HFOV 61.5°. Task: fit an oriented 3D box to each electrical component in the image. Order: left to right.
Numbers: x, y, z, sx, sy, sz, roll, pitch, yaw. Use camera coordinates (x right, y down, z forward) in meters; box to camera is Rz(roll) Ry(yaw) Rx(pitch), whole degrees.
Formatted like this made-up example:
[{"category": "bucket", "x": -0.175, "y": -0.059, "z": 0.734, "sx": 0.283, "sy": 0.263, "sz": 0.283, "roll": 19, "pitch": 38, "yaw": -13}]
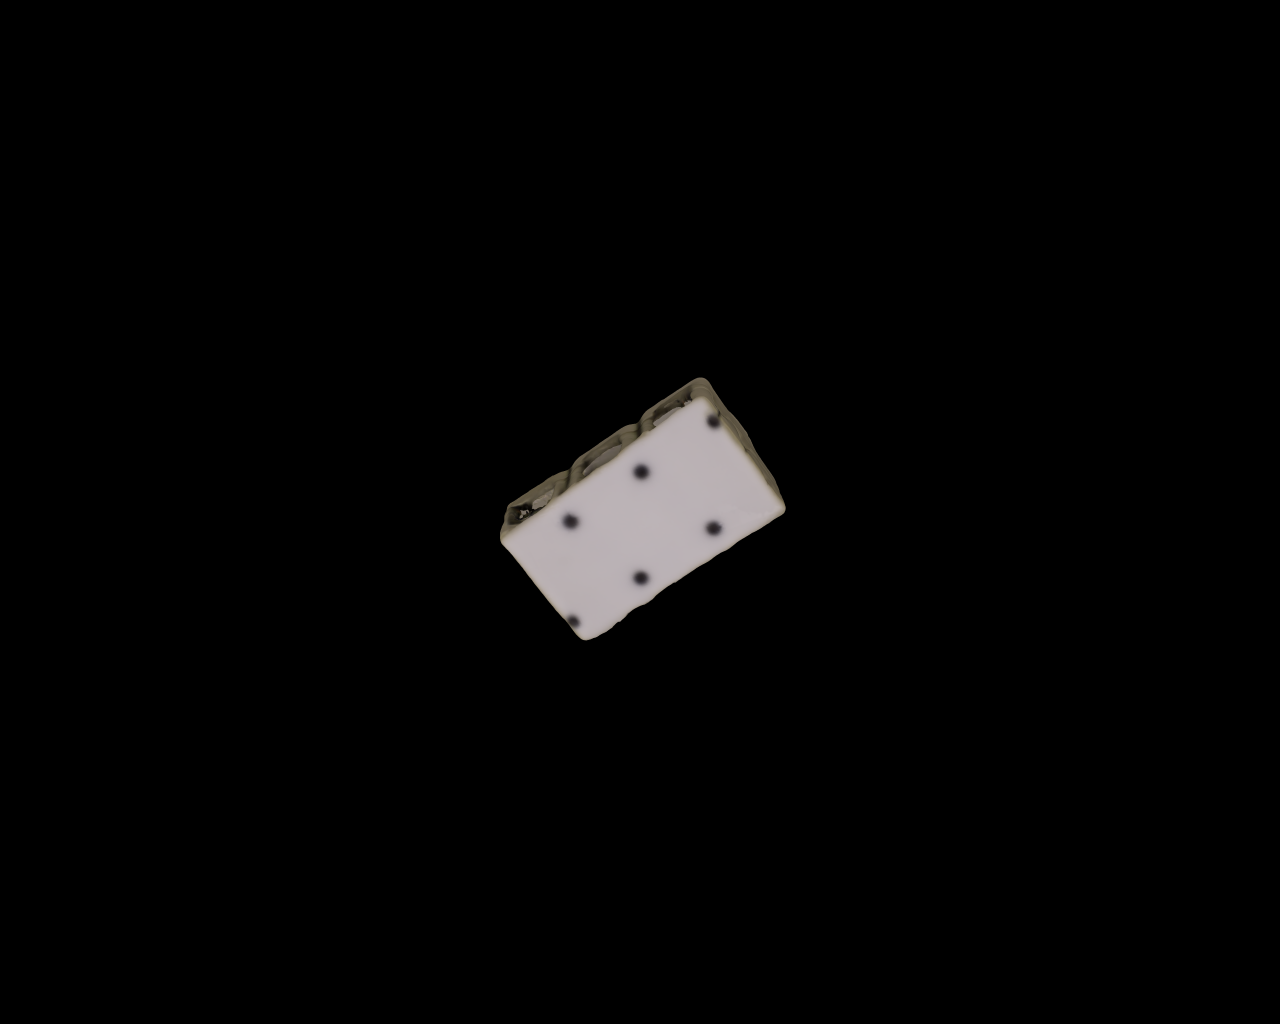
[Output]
[{"category": "electrical component", "x": 0.001, "y": -0.003, "z": 0.650, "sx": 0.150, "sy": 0.089, "sz": 0.062, "roll": -33, "pitch": 16, "yaw": 11}]
